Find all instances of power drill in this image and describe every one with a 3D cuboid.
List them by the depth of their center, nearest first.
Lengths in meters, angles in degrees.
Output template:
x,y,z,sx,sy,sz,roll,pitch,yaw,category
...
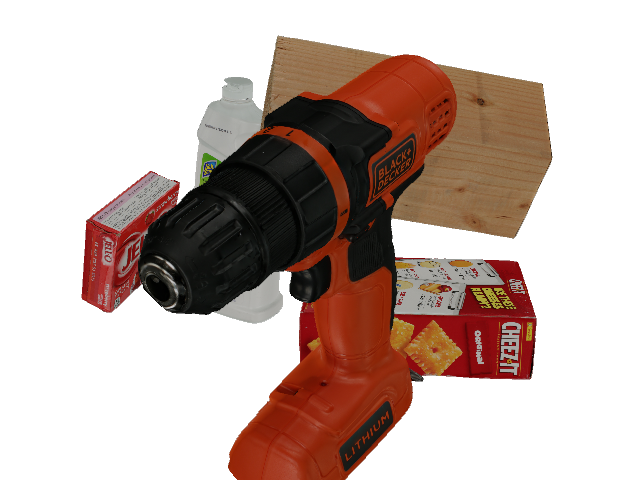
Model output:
x,y,z,sx,sy,sz,roll,pitch,yaw,category
-0.005,0.029,0.467,0.057,0.188,0.184,25,42,28,power drill

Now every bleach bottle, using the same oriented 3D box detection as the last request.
x,y,z,sx,sy,sz,roll,pitch,yaw,category
-0.084,-0.044,1.121,0.103,0.251,0.068,16,26,24,bleach bottle

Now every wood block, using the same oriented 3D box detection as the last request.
x,y,z,sx,sy,sz,roll,pitch,yaw,category
0.059,-0.078,0.808,0.206,0.091,0.090,9,-42,-5,wood block

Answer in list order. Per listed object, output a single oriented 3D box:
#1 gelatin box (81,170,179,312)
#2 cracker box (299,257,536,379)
x,y,z,sx,sy,sz,roll,pitch,yaw,category
-0.141,0.000,0.796,0.030,0.073,0.089,23,35,13,gelatin box
0.092,0.073,1.041,0.214,0.072,0.164,2,18,4,cracker box
